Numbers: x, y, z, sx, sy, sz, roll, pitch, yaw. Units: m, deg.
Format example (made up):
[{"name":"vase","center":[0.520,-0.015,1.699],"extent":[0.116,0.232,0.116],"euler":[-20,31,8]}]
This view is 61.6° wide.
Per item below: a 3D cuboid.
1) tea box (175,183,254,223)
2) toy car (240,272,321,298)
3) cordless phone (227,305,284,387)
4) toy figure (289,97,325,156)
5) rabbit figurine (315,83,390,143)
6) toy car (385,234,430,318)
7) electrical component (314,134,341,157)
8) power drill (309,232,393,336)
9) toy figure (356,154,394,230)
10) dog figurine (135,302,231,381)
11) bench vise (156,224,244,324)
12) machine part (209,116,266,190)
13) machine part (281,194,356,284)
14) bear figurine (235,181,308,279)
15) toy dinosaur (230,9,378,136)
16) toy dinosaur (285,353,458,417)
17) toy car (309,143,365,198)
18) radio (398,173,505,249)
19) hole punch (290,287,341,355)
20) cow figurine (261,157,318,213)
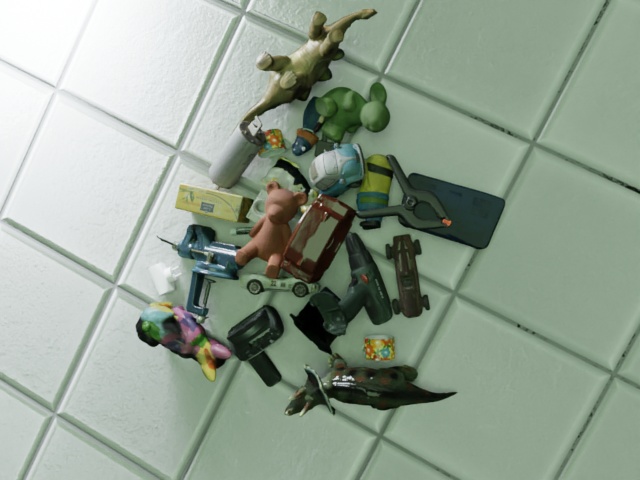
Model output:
[{"name":"tea box","center":[-0.265,-0.091,1.356],"extent":[0.170,0.098,0.068],"euler":[12,91,11]},{"name":"toy car","center":[-0.099,0.109,1.337],"extent":[0.202,0.073,0.056],"euler":[2,91,10]},{"name":"cordless phone","center":[-0.134,0.272,1.352],"extent":[0.146,0.089,0.184],"euler":[-35,96,7]},{"name":"toy figure","center":[-0.024,-0.276,1.332],"extent":[0.058,0.064,0.154],"euler":[20,96,-20]},{"name":"rabbit figurine","center":[0.101,-0.296,1.273],"extent":[0.170,0.121,0.159],"euler":[25,50,36]},{"name":"toy car","center":[0.210,0.088,1.296],"extent":[0.089,0.053,0.202],"euler":[-7,90,13]},{"name":"electrical component","center":[0.021,-0.223,1.344],"extent":[0.063,0.021,0.094],"euler":[14,92,9]},{"name":"power drill","center":[0.069,0.113,1.258],"extent":[0.086,0.207,0.232],"euler":[-25,94,40]},{"name":"toy figure","center":[0.133,-0.116,1.296],"extent":[0.089,0.082,0.180],"euler":[2,83,-9]},{"name":"dog figurine","center":[-0.327,0.254,1.331],"extent":[0.219,0.191,0.108],"euler":[32,89,24]},{"name":"bench vise","center":[-0.297,0.085,1.352],"extent":[0.224,0.129,0.240],"euler":[11,88,14]},{"name":"machine part","center":[-0.204,-0.205,1.319],"extent":[0.079,0.079,0.243],"euler":[50,128,6]},{"name":"machine part","center":[-0.003,-0.004,1.256],"extent":[0.087,0.201,0.201],"euler":[28,95,10]},{"name":"bear figurine","center":[-0.109,-0.028,1.269],"extent":[0.120,0.132,0.195],"euler":[25,123,6]},{"name":"toy dinosaur","center":[-0.061,-0.385,1.268],"extent":[0.471,0.198,0.105],"euler":[-33,84,14]},{"name":"toy dinosaur","center":[0.114,0.344,1.242],"extent":[0.405,0.192,0.131],"euler":[-2,92,11]},{"name":"toy car","center":[0.028,-0.165,1.271],"extent":[0.162,0.103,0.109],"euler":[-27,64,51]},{"name":"radio","center":[0.304,-0.067,1.270],"extent":[0.230,0.073,0.131],"euler":[18,94,11]},{"name":"hole punch","center":[0.011,0.192,1.322],"extent":[0.142,0.092,0.115],"euler":[41,126,5]},{"name":"cow figurine","center":[-0.058,-0.129,1.337],"extent":[0.167,0.068,0.098],"euler":[37,90,7]}]
